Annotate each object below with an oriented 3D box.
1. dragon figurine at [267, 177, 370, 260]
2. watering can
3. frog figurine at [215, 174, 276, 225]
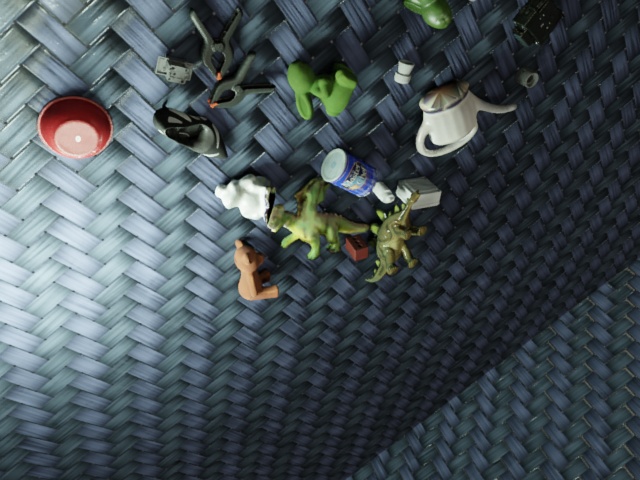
[{"bbox_3d":[0.005,-0.081,1.600,0.414,0.124,0.237,-20,128,-34],"label":"dragon figurine"},{"bbox_3d":[0.434,-0.391,1.565,0.348,0.106,0.220,-31,134,-1],"label":"watering can"},{"bbox_3d":[-0.211,-0.124,1.461,0.159,0.126,0.134,12,139,8],"label":"frog figurine"}]
